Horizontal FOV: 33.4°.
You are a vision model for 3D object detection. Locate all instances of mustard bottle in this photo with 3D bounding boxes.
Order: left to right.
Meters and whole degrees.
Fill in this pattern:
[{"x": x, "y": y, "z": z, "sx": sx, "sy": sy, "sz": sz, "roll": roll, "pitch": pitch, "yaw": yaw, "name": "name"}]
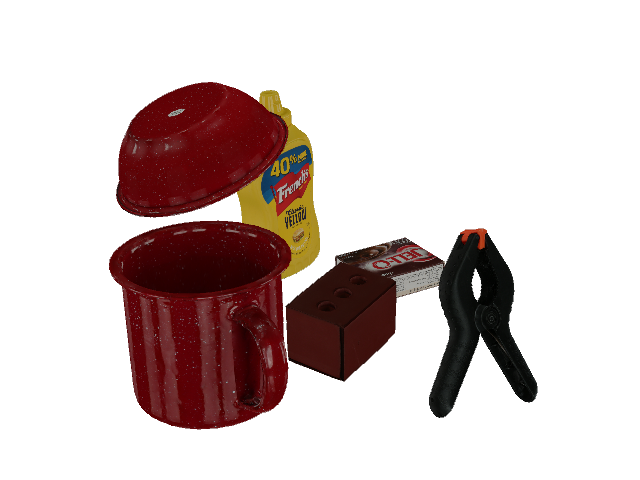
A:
[{"x": -0.046, "y": -0.060, "z": 1.095, "sx": 0.058, "sy": 0.192, "sz": 0.096, "roll": 17, "pitch": 31, "yaw": 38, "name": "mustard bottle"}]

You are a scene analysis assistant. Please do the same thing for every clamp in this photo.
[{"x": 0.137, "y": 0.078, "z": 0.967, "sx": 0.120, "sy": 0.171, "sz": 0.039, "roll": -14, "pitch": 2, "yaw": -38, "name": "clamp"}]

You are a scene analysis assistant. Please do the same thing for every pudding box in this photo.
[{"x": 0.088, "y": 0.038, "z": 1.361, "sx": 0.113, "sy": 0.039, "sz": 0.090, "roll": -16, "pitch": 27, "yaw": -25, "name": "pudding box"}]

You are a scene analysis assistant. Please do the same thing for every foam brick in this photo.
[{"x": 0.017, "y": 0.061, "z": 0.813, "sx": 0.053, "sy": 0.051, "sz": 0.078, "roll": 17, "pitch": 35, "yaw": 29, "name": "foam brick"}]

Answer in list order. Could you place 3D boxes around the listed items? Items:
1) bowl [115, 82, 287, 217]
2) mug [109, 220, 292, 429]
[{"x": -0.112, "y": -0.088, "z": 0.912, "sx": 0.162, "sy": 0.055, "sz": 0.162, "roll": -17, "pitch": 32, "yaw": 11, "name": "bowl"}, {"x": -0.053, "y": 0.048, "z": 0.551, "sx": 0.093, "sy": 0.081, "sz": 0.117, "roll": -19, "pitch": 29, "yaw": -34, "name": "mug"}]
